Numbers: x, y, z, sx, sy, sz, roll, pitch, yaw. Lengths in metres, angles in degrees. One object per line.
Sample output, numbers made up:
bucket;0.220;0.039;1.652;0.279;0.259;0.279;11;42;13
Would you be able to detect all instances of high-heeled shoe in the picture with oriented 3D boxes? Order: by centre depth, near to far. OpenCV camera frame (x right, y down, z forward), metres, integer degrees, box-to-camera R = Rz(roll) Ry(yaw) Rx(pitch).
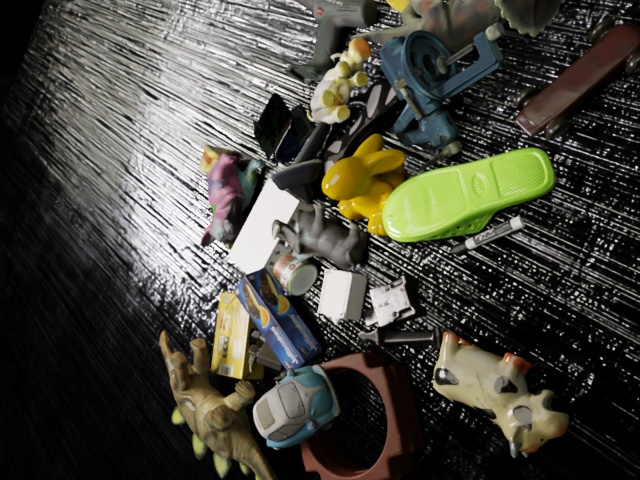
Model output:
high-heeled shoe;0.093;-0.178;0.998;0.145;0.086;0.248;6;86;31

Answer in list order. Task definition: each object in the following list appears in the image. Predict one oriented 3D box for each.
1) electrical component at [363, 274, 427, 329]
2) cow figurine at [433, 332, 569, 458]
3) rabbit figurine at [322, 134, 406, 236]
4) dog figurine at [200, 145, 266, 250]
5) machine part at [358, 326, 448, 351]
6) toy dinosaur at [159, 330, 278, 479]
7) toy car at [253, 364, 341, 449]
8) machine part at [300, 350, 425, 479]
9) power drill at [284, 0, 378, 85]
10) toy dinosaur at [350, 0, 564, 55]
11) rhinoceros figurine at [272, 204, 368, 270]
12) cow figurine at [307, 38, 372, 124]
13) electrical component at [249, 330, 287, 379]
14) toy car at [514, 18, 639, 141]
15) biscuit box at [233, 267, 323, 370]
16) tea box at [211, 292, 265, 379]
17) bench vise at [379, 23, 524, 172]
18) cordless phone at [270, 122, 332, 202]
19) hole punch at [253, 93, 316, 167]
electrical component;0.117;0.114;0.925;0.119;0.047;0.075;-24;65;31
cow figurine;0.253;0.222;0.767;0.195;0.085;0.127;18;85;37
rabbit figurine;0.081;-0.095;0.922;0.162;0.173;0.122;-56;49;19
dog figurine;-0.215;-0.090;1.201;0.192;0.108;0.219;27;104;49
machine part;0.138;0.161;0.880;0.139;0.084;0.039;-4;69;27
toy dinosaur;-0.191;0.355;1.045;0.472;0.105;0.198;44;135;28
toy car;-0.055;0.275;0.878;0.161;0.103;0.109;-39;57;23
machine part;0.061;0.300;0.900;0.201;0.087;0.201;-27;63;33
power drill;0.002;-0.434;1.136;0.232;0.086;0.207;22;86;37
toy dinosaur;0.236;-0.378;0.910;0.405;0.131;0.192;-26;64;38
rhinoceros figurine;-0.002;-0.003;1.004;0.191;0.073;0.112;21;86;24
cow figurine;0.037;-0.297;1.013;0.098;0.068;0.167;1;61;62
electrical component;-0.093;0.225;1.047;0.102;0.045;0.078;14;45;5
toy car;0.382;-0.231;0.792;0.202;0.053;0.089;-44;66;18
biscuit box;-0.080;0.152;1.019;0.203;0.059;0.063;53;131;14
tea box;-0.162;0.196;1.113;0.098;0.068;0.169;1;79;38
bench vise;0.200;-0.248;0.855;0.241;0.129;0.223;-25;87;53
cordless phone;-0.015;-0.172;1.042;0.089;0.146;0.184;29;97;-2
hole punch;-0.072;-0.231;1.139;0.115;0.092;0.142;-51;54;31
